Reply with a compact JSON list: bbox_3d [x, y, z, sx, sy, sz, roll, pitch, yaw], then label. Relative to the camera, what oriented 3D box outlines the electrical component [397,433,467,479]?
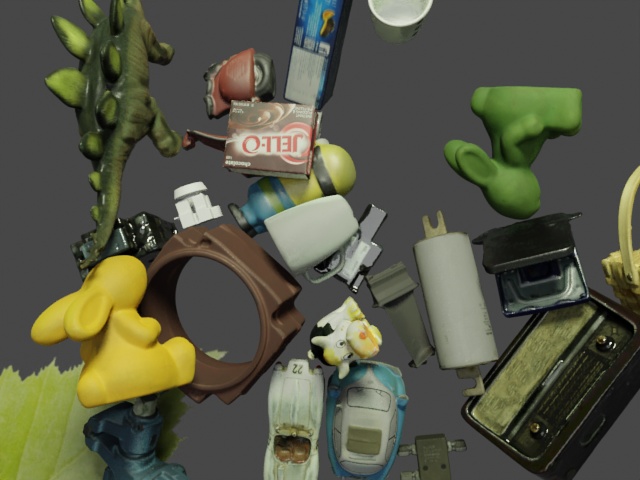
[{"bbox_3d":[0.152,0.296,0.723,0.094,0.021,0.063,-8,85,4],"label":"electrical component"}]

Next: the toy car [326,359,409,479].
[{"bbox_3d":[0.055,0.240,0.698,0.109,0.103,0.161,7,84,7],"label":"toy car"}]

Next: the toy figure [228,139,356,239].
[{"bbox_3d":[-0.034,-0.064,0.742,0.180,0.082,0.089,-35,80,0],"label":"toy figure"}]

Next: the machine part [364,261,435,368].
[{"bbox_3d":[0.113,0.101,0.722,0.084,0.039,0.139,-20,87,-37],"label":"machine part"}]

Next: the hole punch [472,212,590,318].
[{"bbox_3d":[0.274,0.030,0.687,0.142,0.116,0.092,-19,112,27],"label":"hole punch"}]

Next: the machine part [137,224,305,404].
[{"bbox_3d":[-0.139,0.097,0.707,0.201,0.087,0.201,42,109,9],"label":"machine part"}]

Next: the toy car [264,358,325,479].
[{"bbox_3d":[-0.034,0.257,0.717,0.074,0.056,0.201,5,96,5],"label":"toy car"}]

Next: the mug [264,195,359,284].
[{"bbox_3d":[-0.001,-0.002,0.692,0.107,0.081,0.109,-30,104,-2],"label":"mug"}]

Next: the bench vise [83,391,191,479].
[{"bbox_3d":[-0.202,0.317,0.695,0.241,0.128,0.223,24,95,24],"label":"bench vise"}]

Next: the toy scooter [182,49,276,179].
[{"bbox_3d":[-0.130,-0.179,0.765,0.135,0.075,0.183,0,90,5],"label":"toy scooter"}]

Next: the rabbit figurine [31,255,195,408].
[{"bbox_3d":[-0.246,0.102,0.632,0.122,0.162,0.173,-13,77,33],"label":"rabbit figurine"}]

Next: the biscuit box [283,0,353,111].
[{"bbox_3d":[0.002,-0.280,0.710,0.059,0.063,0.202,20,128,7],"label":"biscuit box"}]

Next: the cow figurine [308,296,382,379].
[{"bbox_3d":[0.023,0.126,0.677,0.098,0.167,0.068,-33,88,0],"label":"cow figurine"}]

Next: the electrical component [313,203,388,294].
[{"bbox_3d":[0.049,0.008,0.744,0.075,0.047,0.119,27,88,7],"label":"electrical component"}]

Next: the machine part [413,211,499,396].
[{"bbox_3d":[0.176,0.079,0.703,0.079,0.079,0.243,-11,76,4],"label":"machine part"}]

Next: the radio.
[{"bbox_3d":[0.297,0.173,0.662,0.073,0.131,0.229,37,90,-36],"label":"radio"}]

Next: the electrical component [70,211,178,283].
[{"bbox_3d":[-0.262,0.013,0.729,0.115,0.134,0.058,-26,82,5],"label":"electrical component"}]

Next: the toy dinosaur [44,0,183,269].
[{"bbox_3d":[-0.268,-0.180,0.700,0.105,0.198,0.471,-10,75,7],"label":"toy dinosaur"}]

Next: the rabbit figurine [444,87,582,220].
[{"bbox_3d":[0.251,-0.111,0.704,0.159,0.121,0.170,3,100,-1],"label":"rabbit figurine"}]
